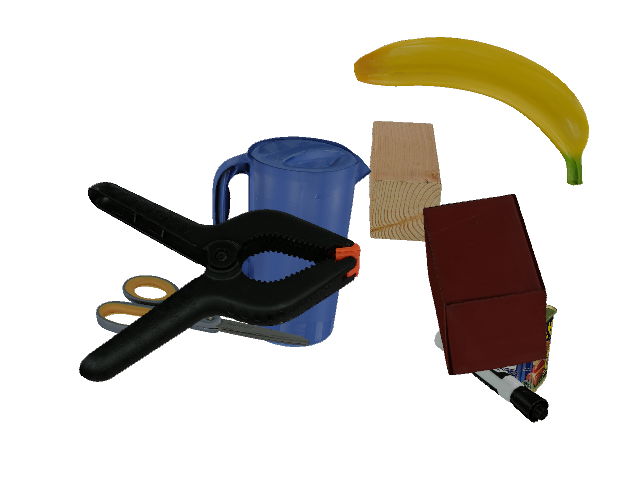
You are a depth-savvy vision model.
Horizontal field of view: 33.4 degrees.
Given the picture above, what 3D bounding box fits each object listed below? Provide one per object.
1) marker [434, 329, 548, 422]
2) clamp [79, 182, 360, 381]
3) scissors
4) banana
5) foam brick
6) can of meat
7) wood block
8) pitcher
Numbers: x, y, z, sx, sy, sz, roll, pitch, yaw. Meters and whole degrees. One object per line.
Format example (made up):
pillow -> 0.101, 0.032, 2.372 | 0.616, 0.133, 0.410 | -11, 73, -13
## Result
marker -> 0.127, 0.100, 0.799 | 0.020, 0.020, 0.121 | 0, 23, -32
clamp -> -0.078, 0.013, 0.785 | 0.210, 0.164, 0.036 | -10, -32, -6
scissors -> -0.113, 0.067, 1.030 | 0.201, 0.016, 0.096 | 3, 33, -4
banana -> 0.125, -0.112, 0.798 | 0.197, 0.069, 0.037 | 25, -1, -5
foam brick -> 0.085, 0.022, 0.554 | 0.051, 0.053, 0.078 | -8, 41, 2
can of meat -> 0.223, 0.120, 1.189 | 0.058, 0.084, 0.102 | 9, 13, 24
wood block -> 0.116, -0.087, 1.505 | 0.091, 0.090, 0.206 | 3, 29, 0
pitcher -> -0.039, 0.002, 1.299 | 0.149, 0.243, 0.144 | 18, 25, 28
